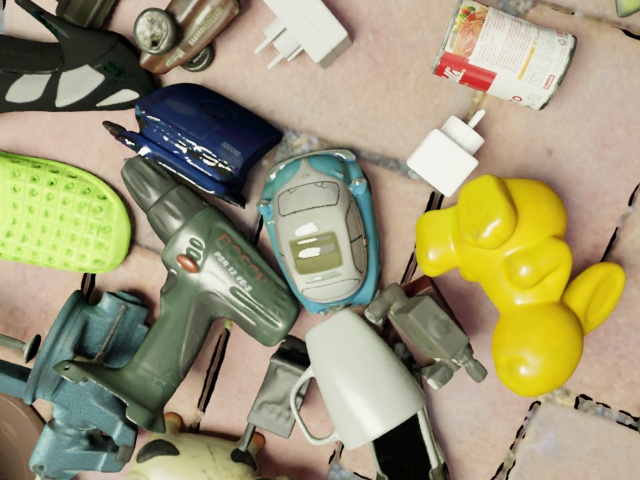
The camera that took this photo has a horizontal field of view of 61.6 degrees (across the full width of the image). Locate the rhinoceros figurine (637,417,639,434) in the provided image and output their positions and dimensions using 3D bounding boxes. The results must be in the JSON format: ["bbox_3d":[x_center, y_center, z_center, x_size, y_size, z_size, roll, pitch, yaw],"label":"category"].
[{"bbox_3d":[0.372,0.123,0.481,0.112,0.073,0.190,37,105,12],"label":"rhinoceros figurine"}]

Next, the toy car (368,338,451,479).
[{"bbox_3d":[0.080,0.194,0.543,0.074,0.056,0.201,-16,96,17],"label":"toy car"}]

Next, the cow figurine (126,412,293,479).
[{"bbox_3d":[-0.100,0.252,0.543,0.195,0.127,0.085,12,105,9],"label":"cow figurine"}]

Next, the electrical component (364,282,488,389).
[{"bbox_3d":[0.087,0.084,0.463,0.045,0.078,0.102,-42,94,-9],"label":"electrical component"}]

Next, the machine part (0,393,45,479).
[{"bbox_3d":[-0.382,0.244,0.546,0.087,0.201,0.201,-38,93,15],"label":"machine part"}]

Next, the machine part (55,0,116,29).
[{"bbox_3d":[-0.258,-0.263,0.525,0.139,0.039,0.084,38,108,-1],"label":"machine part"}]

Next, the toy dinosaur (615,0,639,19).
[{"bbox_3d":[0.354,-0.254,0.403,0.472,0.105,0.198,-8,106,5],"label":"toy dinosaur"}]

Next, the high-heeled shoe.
[{"bbox_3d":[-0.285,-0.143,0.551,0.249,0.086,0.145,-25,134,33],"label":"high-heeled shoe"}]

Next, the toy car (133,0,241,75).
[{"bbox_3d":[-0.087,-0.226,0.477,0.053,0.089,0.202,41,102,4],"label":"toy car"}]

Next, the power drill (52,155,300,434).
[{"bbox_3d":[-0.150,0.057,0.510,0.232,0.086,0.207,38,63,-6],"label":"power drill"}]

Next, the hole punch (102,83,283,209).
[{"bbox_3d":[-0.104,-0.092,0.495,0.142,0.116,0.092,33,94,2],"label":"hole punch"}]

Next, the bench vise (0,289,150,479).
[{"bbox_3d":[-0.291,0.138,0.546,0.240,0.129,0.223,23,95,-14],"label":"bench vise"}]

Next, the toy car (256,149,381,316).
[{"bbox_3d":[-0.001,-0.002,0.497,0.109,0.103,0.161,-10,96,11],"label":"toy car"}]

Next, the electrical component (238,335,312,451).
[{"bbox_3d":[-0.042,0.164,0.545,0.048,0.075,0.119,20,98,5],"label":"electrical component"}]

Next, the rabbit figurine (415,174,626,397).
[{"bbox_3d":[0.172,0.045,0.460,0.162,0.122,0.173,7,63,-30],"label":"rabbit figurine"}]

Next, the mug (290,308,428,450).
[{"bbox_3d":[0.023,0.123,0.478,0.109,0.080,0.107,-30,74,3],"label":"mug"}]
